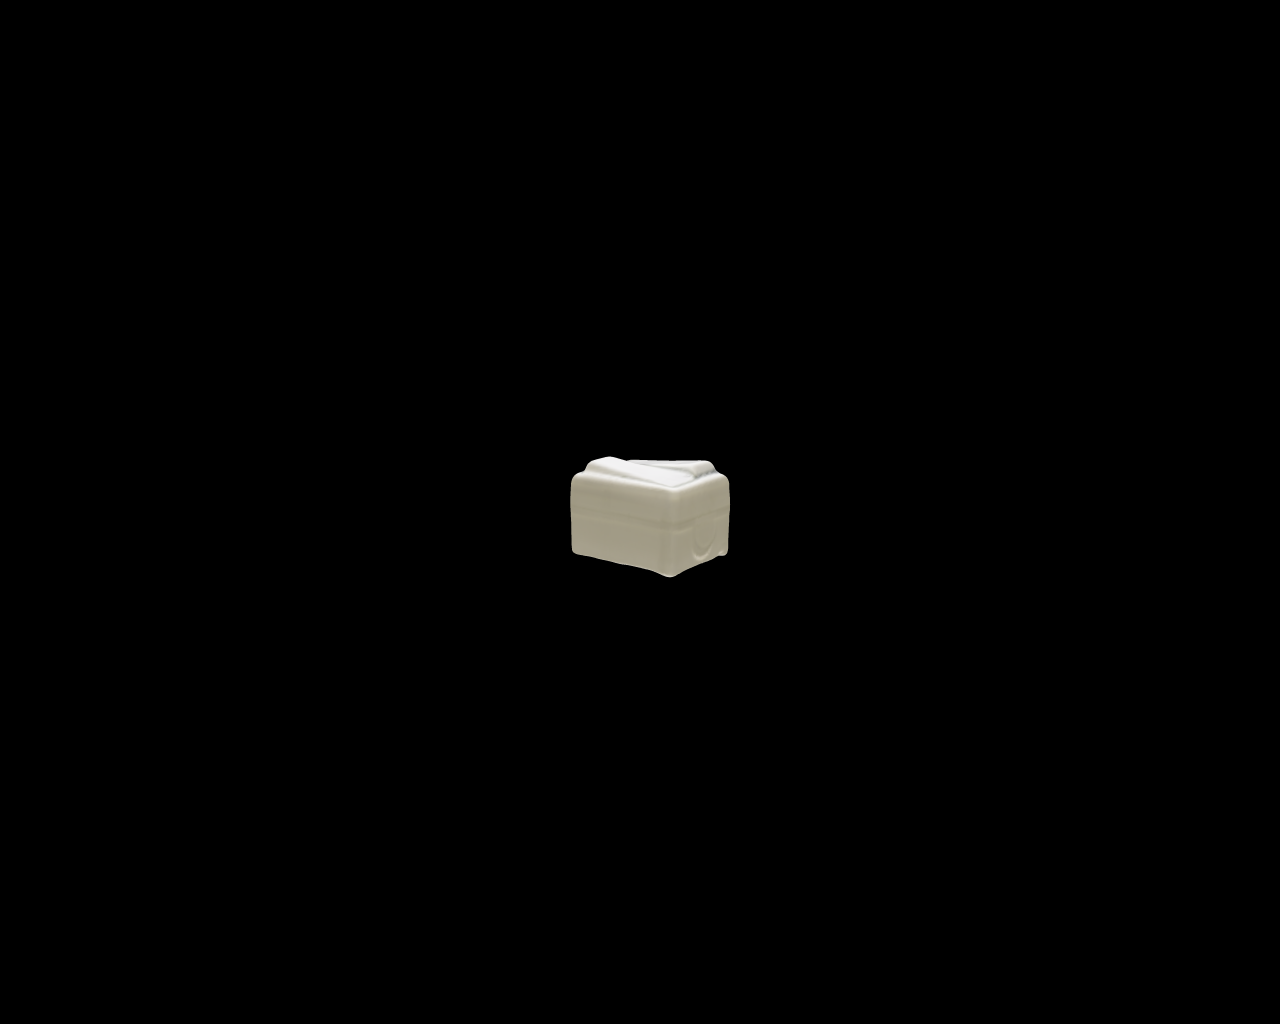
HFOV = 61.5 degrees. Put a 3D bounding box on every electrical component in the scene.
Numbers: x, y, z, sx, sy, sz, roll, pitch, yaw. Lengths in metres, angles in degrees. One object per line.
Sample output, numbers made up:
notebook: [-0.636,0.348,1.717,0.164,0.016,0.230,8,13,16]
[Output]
electrical component: [0.001,-0.003,0.650,0.096,0.061,0.062,11,18,37]
